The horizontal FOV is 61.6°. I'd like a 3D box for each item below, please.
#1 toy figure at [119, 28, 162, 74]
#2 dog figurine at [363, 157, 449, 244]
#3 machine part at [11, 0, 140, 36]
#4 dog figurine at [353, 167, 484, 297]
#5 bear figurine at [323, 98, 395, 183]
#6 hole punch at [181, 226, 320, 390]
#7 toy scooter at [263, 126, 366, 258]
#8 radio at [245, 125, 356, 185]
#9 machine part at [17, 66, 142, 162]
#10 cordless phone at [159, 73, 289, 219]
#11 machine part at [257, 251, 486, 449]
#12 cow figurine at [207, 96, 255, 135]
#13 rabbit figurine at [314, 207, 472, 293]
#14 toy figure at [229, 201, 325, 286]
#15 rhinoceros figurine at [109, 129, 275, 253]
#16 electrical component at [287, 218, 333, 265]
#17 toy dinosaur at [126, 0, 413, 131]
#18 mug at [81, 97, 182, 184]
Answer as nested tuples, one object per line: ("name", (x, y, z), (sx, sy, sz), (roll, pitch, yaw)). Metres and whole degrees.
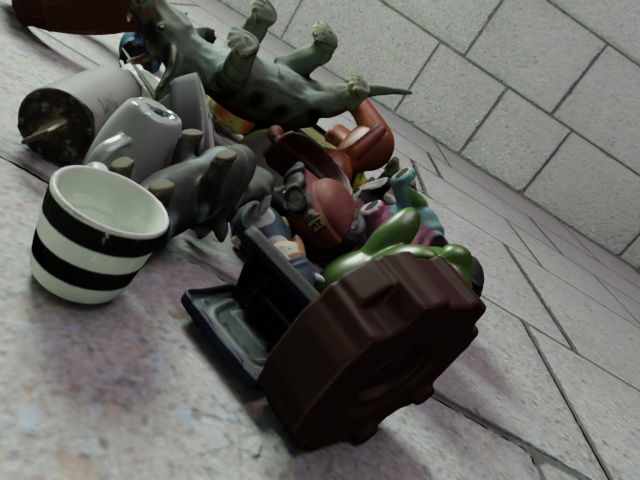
("toy figure", (-0.305, -0.341, 0.942), (0.082, 0.089, 0.180), (33, 17, -22))
("dog figurine", (0.151, -0.027, 0.877), (0.190, 0.121, 0.172), (41, 51, 6))
("machine part", (-0.381, -0.393, 0.856), (0.201, 0.087, 0.201), (-11, 39, -29))
("dog figurine", (0.124, 0.024, 0.746), (0.108, 0.192, 0.219), (-44, 105, -30))
("bear figurine", (0.023, -0.134, 0.837), (0.196, 0.120, 0.132), (-31, 72, -35))
("hole punch", (-0.042, 0.066, 0.462), (0.142, 0.092, 0.115), (41, -6, 26))
("toy scooter", (-0.013, -0.067, 0.637), (0.135, 0.075, 0.184), (43, 23, -29))
("radio", (-0.031, -0.177, 1.003), (0.230, 0.073, 0.131), (38, 21, 11))
("machine part", (-0.258, -0.146, 0.596), (0.079, 0.079, 0.243), (29, 20, -13))
("cordless phone", (-0.110, -0.094, 0.641), (0.184, 0.089, 0.146), (40, -14, 6))
("machine part", (0.043, 0.086, 0.403), (0.179, 0.179, 0.056), (9, 34, -48))
("cow figurine", (-0.188, -0.255, 0.933), (0.195, 0.085, 0.127), (41, 16, 11))
("rabbit figurine", (0.081, 0.053, 0.592), (0.170, 0.159, 0.121), (6, 41, -24))
("toy figure", (-0.053, 0.009, 0.584), (0.057, 0.064, 0.155), (43, 3, -47))
("rhinoceros figurine", (-0.115, -0.042, 0.518), (0.073, 0.112, 0.190), (25, 34, 27))
("electrical component", (-0.002, -0.003, 0.703), (0.102, 0.045, 0.078), (42, 24, 20))
("toy dinosaur", (-0.071, -0.215, 0.749), (0.404, 0.192, 0.131), (16, 62, -35))
("mug", (-0.187, -0.083, 0.520), (0.081, 0.107, 0.109), (36, 19, 9))
